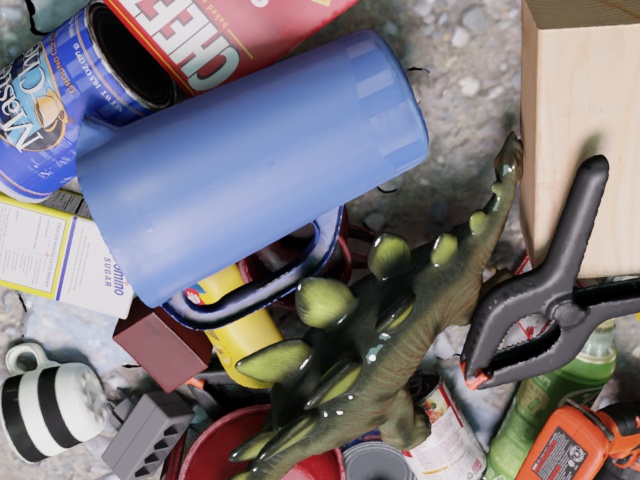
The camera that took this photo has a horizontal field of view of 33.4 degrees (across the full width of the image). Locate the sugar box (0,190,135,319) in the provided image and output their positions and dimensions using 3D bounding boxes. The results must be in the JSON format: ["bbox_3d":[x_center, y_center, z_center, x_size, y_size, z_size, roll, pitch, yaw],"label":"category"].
[{"bbox_3d":[-0.242,0.001,0.934,0.176,0.048,0.093,15,120,-9],"label":"sugar box"}]

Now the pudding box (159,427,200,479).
[{"bbox_3d":[-0.103,0.248,1.040,0.113,0.090,0.039,36,116,-16],"label":"pudding box"}]

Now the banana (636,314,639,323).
[{"bbox_3d":[0.331,0.015,0.903,0.069,0.037,0.198,22,123,-30],"label":"banana"}]

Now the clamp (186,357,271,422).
[{"bbox_3d":[-0.051,0.166,1.018,0.171,0.039,0.120,19,111,-5],"label":"clamp"}]

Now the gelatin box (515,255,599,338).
[{"bbox_3d":[0.198,0.050,0.900,0.030,0.089,0.073,10,124,-30],"label":"gelatin box"}]

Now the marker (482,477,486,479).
[{"bbox_3d":[0.170,0.238,1.053,0.020,0.020,0.121,-27,114,18],"label":"marker"}]

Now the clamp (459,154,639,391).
[{"bbox_3d":[0.183,0.038,0.813,0.210,0.036,0.164,-36,118,18],"label":"clamp"}]

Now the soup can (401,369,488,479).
[{"bbox_3d":[0.104,0.180,0.987,0.069,0.068,0.102,-25,105,18],"label":"soup can"}]

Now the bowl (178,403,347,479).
[{"bbox_3d":[-0.047,0.234,0.973,0.162,0.055,0.162,-3,102,-13],"label":"bowl"}]

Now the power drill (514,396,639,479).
[{"bbox_3d":[0.252,0.190,0.941,0.187,0.057,0.185,-8,129,-44],"label":"power drill"}]

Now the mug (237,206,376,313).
[{"bbox_3d":[-0.006,0.001,0.893,0.117,0.081,0.093,4,120,3],"label":"mug"}]

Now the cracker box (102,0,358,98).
[{"bbox_3d":[-0.054,-0.219,0.773,0.214,0.072,0.164,-33,113,22],"label":"cracker box"}]

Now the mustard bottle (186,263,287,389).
[{"bbox_3d":[-0.094,0.037,0.917,0.058,0.096,0.191,-37,115,-17],"label":"mustard bottle"}]

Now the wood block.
[{"bbox_3d":[0.205,-0.081,0.823,0.090,0.090,0.206,-3,120,5],"label":"wood block"}]

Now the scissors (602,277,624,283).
[{"bbox_3d":[0.284,-0.042,0.883,0.096,0.016,0.202,41,115,-17],"label":"scissors"}]

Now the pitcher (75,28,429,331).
[{"bbox_3d":[-0.044,-0.049,0.786,0.243,0.145,0.149,-25,153,-1],"label":"pitcher"}]

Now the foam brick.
[{"bbox_3d":[-0.141,0.088,0.973,0.053,0.051,0.078,-32,113,20],"label":"foam brick"}]

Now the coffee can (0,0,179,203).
[{"bbox_3d":[-0.197,-0.107,0.833,0.140,0.102,0.102,-31,114,20],"label":"coffee can"}]

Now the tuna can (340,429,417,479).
[{"bbox_3d":[0.056,0.220,1.044,0.086,0.033,0.086,2,121,3],"label":"tuna can"}]
